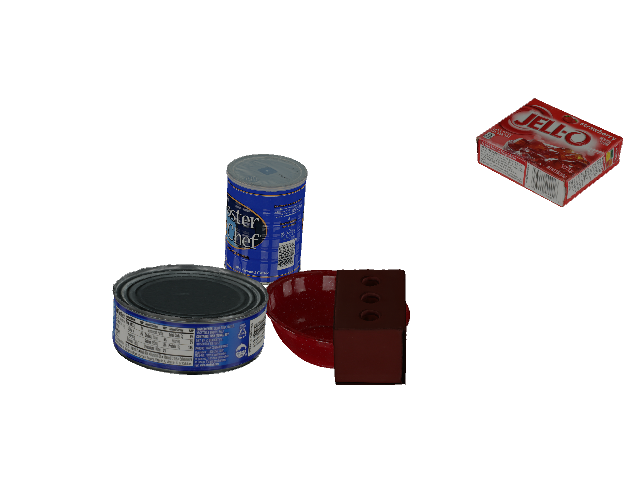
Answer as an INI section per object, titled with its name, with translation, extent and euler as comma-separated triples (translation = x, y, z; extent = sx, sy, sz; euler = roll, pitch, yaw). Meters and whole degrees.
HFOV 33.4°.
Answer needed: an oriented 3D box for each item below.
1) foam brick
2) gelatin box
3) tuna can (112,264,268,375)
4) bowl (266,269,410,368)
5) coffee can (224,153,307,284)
[foam brick]
translation = 0.037, 0.062, 0.778
extent = 0.053, 0.051, 0.078
euler = -1, 32, 3
[gelatin box]
translation = 0.180, -0.072, 0.843
extent = 0.073, 0.030, 0.089
euler = -34, 49, -28
[tuna can]
translation = -0.072, 0.043, 0.593
extent = 0.086, 0.034, 0.086
euler = 5, 17, -2
[bowl]
translation = 0.015, 0.092, 1.162
extent = 0.162, 0.055, 0.162
euler = 5, 26, -3
[coffee can]
translation = -0.072, -0.028, 1.383
extent = 0.103, 0.140, 0.103
euler = 3, 27, -2
